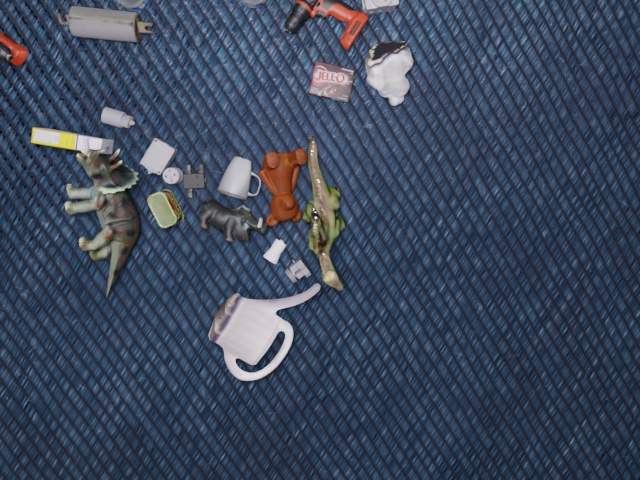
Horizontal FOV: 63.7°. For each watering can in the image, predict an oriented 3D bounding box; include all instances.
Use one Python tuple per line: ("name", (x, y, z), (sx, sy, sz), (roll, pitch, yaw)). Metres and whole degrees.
("watering can", (-0.166, 0.223, 1.433), (0.224, 0.104, 0.347), (32, 93, -6))

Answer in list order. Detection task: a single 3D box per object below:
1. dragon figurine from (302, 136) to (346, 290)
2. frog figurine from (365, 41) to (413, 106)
("dragon figurine", (0.004, -0.068, 1.354), (0.122, 0.245, 0.407), (-11, 99, 3))
("frog figurine", (0.197, -0.457, 1.412), (0.138, 0.124, 0.156), (-40, 134, -7))
